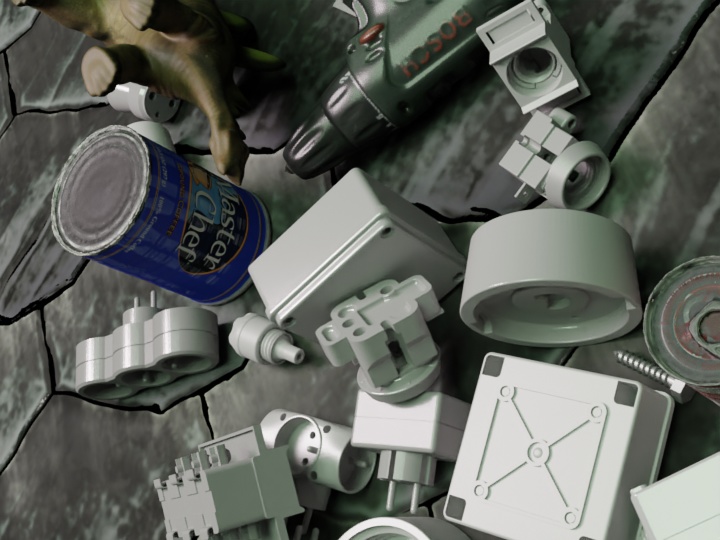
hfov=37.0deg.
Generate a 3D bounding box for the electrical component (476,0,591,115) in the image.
[{"bbox_3d":[0.118,-0.147,0.729,0.042,0.081,0.063,-26,31,25],"label":"electrical component"}]

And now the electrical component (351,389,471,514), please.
[{"bbox_3d":[0.032,0.121,0.708,0.066,0.047,0.076,-2,72,35],"label":"electrical component"}]

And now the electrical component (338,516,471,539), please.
[{"bbox_3d":[0.022,0.207,0.676,0.108,0.060,0.108,-13,66,32],"label":"electrical component"}]

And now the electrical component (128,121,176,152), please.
[{"bbox_3d":[-0.186,-0.096,0.940,0.055,0.055,0.047,-35,53,21],"label":"electrical component"}]

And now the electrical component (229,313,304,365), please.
[{"bbox_3d":[-0.068,0.056,0.812,0.061,0.035,0.035,20,86,36],"label":"electrical component"}]

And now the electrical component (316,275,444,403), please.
[{"bbox_3d":[0.019,0.048,0.693,0.078,0.057,0.058,-29,29,-8],"label":"electrical component"}]

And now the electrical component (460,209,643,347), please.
[{"bbox_3d":[0.116,0.001,0.657,0.108,0.108,0.060,-11,61,32],"label":"electrical component"}]

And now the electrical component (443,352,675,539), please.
[{"bbox_3d":[0.118,0.113,0.642,0.109,0.056,0.108,9,79,39],"label":"electrical component"}]

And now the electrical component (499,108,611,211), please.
[{"bbox_3d":[0.131,-0.069,0.709,0.066,0.048,0.055,-54,44,7],"label":"electrical component"}]

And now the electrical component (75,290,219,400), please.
[{"bbox_3d":[-0.175,0.053,0.877,0.138,0.052,0.073,-20,62,29],"label":"electrical component"}]

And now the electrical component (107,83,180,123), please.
[{"bbox_3d":[-0.196,-0.159,0.975,0.055,0.045,0.045,22,87,38],"label":"electrical component"}]

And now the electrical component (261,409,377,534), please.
[{"bbox_3d":[-0.036,0.143,0.751,0.077,0.044,0.079,9,79,37],"label":"electrical component"}]

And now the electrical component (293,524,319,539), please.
[{"bbox_3d":[-0.044,0.209,0.718,0.047,0.066,0.076,5,77,37],"label":"electrical component"}]

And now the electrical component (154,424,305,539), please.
[{"bbox_3d":[-0.094,0.155,0.736,0.121,0.063,0.078,-30,73,61],"label":"electrical component"}]

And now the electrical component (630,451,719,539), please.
[{"bbox_3d":[0.195,0.136,0.577,0.096,0.062,0.061,-33,57,22],"label":"electrical component"}]

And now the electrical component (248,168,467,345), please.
[{"bbox_3d":[0.000,0.000,0.737,0.109,0.109,0.056,-42,52,16],"label":"electrical component"}]
